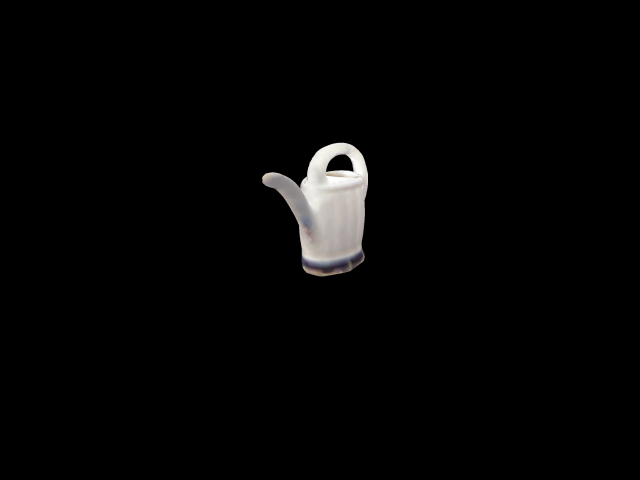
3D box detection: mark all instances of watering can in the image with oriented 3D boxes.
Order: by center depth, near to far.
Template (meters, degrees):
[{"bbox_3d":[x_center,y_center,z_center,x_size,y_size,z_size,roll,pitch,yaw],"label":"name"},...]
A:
[{"bbox_3d":[0.003,-0.043,0.850,0.104,0.222,0.351,7,17,26],"label":"watering can"}]
